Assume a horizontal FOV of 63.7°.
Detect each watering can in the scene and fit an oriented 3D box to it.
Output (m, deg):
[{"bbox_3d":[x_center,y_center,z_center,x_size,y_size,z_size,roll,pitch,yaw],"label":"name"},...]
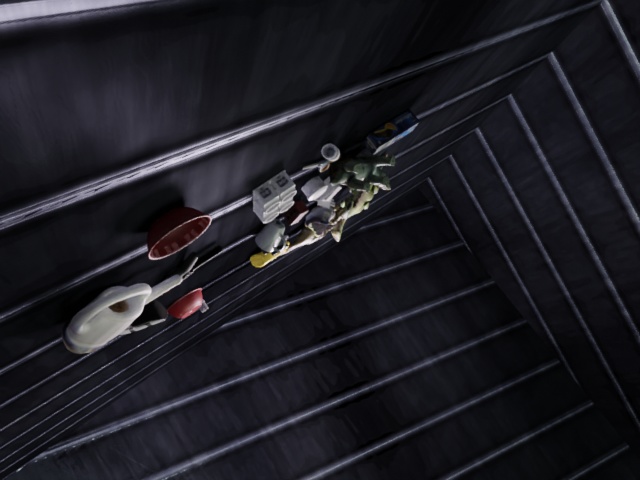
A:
[{"bbox_3d":[-0.509,0.180,1.321,0.222,0.104,0.349,-39,-7,17],"label":"watering can"}]

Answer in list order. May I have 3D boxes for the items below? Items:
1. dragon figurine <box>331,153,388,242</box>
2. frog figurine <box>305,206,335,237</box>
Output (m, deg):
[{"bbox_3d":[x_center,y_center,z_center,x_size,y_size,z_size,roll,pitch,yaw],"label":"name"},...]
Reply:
[{"bbox_3d":[0.153,-0.165,2.133,0.122,0.402,0.247,29,31,2],"label":"dragon figurine"},{"bbox_3d":[0.007,-0.109,2.168,0.122,0.163,0.134,20,-41,-10],"label":"frog figurine"}]
